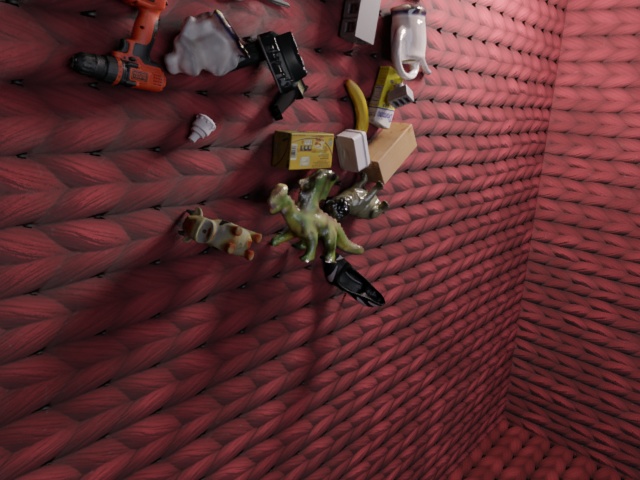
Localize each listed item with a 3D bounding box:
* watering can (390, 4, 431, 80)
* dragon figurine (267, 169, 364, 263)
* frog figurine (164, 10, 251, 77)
[{"bbox_3d":[0.293,-0.622,1.633,0.104,0.222,0.351,6,16,26],"label":"watering can"},{"bbox_3d":[0.004,-0.071,1.405,0.410,0.240,0.123,1,17,-45],"label":"dragon figurine"},{"bbox_3d":[-0.247,-0.396,1.079,0.159,0.125,0.135,-32,-37,5],"label":"frog figurine"}]
